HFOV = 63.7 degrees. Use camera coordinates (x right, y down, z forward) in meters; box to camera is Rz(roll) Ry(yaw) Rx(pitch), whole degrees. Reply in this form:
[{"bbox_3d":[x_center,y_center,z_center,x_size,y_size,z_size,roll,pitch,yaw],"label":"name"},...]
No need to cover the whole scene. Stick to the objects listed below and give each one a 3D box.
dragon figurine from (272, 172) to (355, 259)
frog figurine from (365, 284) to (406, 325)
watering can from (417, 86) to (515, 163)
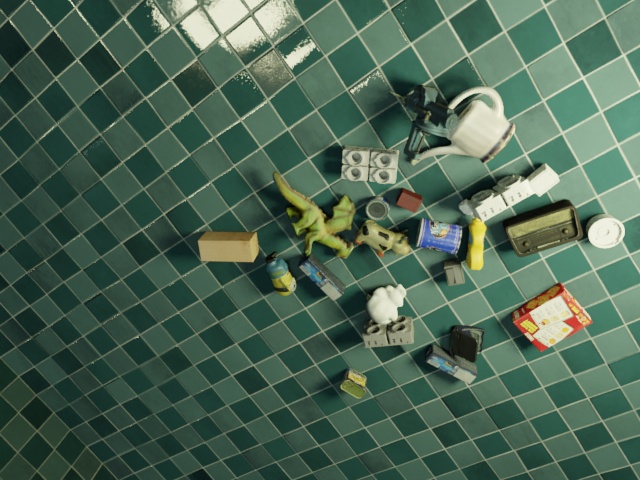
[{"bbox_3d":[0.006,-0.094,1.868,0.243,0.124,0.404,-21,110,1],"label":"dragon figurine"},{"bbox_3d":[0.254,0.240,1.933,0.157,0.124,0.138,-27,87,32],"label":"frog figurine"},{"bbox_3d":[0.471,-0.329,1.661,0.224,0.106,0.341,35,127,-1],"label":"watering can"}]
